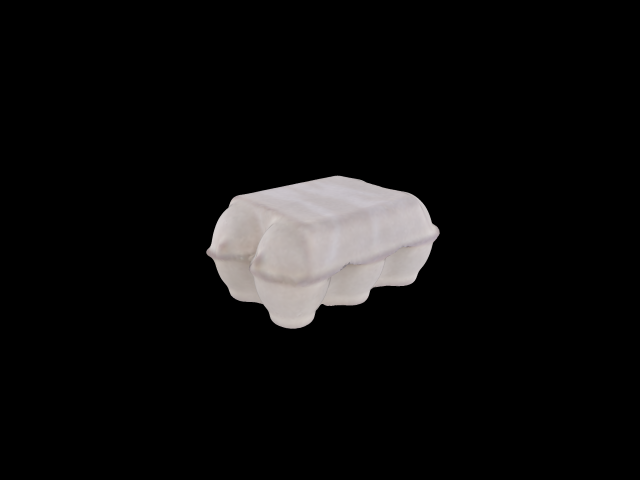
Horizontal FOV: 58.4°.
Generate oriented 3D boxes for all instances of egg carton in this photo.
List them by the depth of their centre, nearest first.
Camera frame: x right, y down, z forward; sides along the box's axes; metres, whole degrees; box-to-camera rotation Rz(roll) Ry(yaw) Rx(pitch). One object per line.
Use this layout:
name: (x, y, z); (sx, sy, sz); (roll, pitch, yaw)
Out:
egg carton: (0.004, 0.001, 0.400); (0.151, 0.069, 0.107); (-17, 26, -38)
